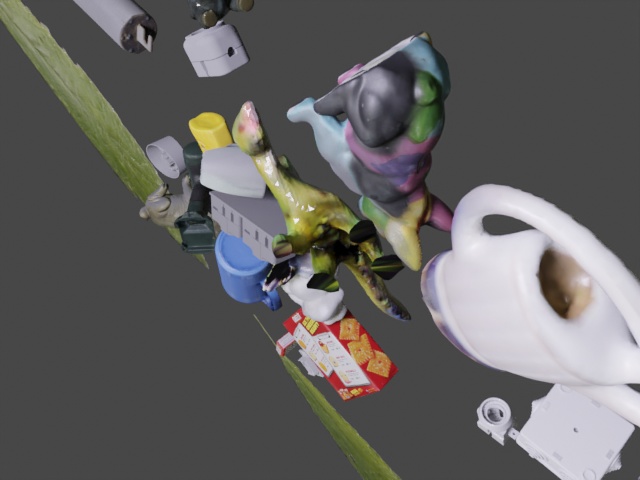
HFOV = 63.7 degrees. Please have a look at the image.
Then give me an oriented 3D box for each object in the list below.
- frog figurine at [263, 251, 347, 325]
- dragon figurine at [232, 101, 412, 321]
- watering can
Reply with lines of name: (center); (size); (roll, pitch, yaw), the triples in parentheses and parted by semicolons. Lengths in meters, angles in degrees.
frog figurine: (-0.008, 0.079, 0.933); (0.158, 0.126, 0.135); (28, 132, -22)
dragon figurine: (0.002, -0.037, 0.741); (0.403, 0.122, 0.248); (48, -170, -48)
watering can: (0.229, 0.097, 0.484); (0.347, 0.105, 0.222); (52, 159, -4)
